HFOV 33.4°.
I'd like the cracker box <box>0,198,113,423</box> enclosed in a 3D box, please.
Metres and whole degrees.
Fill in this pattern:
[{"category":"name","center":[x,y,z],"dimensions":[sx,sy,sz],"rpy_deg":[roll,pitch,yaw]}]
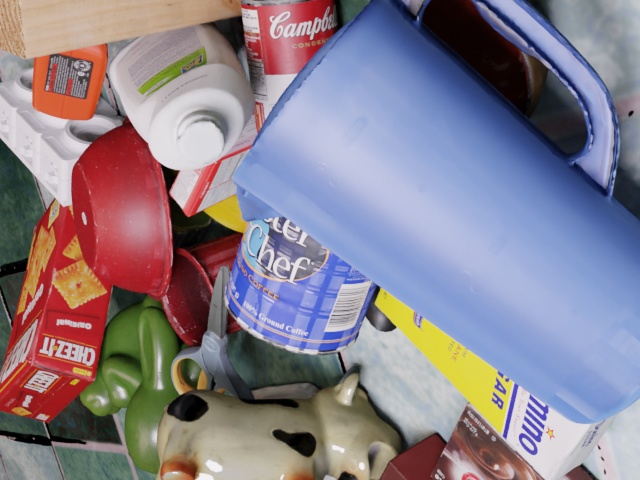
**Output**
[{"category":"cracker box","center":[-0.267,0.060,1.095],"dimensions":[0.164,0.072,0.213],"rpy_deg":[-40,38,53]}]

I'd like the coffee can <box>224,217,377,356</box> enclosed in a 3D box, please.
[{"category":"coffee can","center":[0.001,-0.007,0.733],"dimensions":[0.103,0.102,0.140],"rpy_deg":[40,124,34]}]

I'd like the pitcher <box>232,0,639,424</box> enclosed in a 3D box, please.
[{"category":"pitcher","center":[0.088,-0.020,0.575],"dimensions":[0.243,0.145,0.149],"rpy_deg":[38,155,-3]}]

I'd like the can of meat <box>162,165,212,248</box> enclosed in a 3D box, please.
[{"category":"can of meat","center":[-0.151,-0.028,1.002],"dimensions":[0.102,0.057,0.084],"rpy_deg":[58,142,17]}]

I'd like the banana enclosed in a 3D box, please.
[{"category":"banana","center":[-0.107,-0.072,0.937],"dimensions":[0.198,0.037,0.070],"rpy_deg":[58,144,16]}]

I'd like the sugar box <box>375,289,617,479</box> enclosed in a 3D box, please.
[{"category":"sugar box","center":[0.117,0.064,0.702],"dimensions":[0.176,0.048,0.093],"rpy_deg":[47,139,30]}]

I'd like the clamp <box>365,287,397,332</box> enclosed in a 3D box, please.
[{"category":"clamp","center":[-0.006,0.001,0.839],"dimensions":[0.120,0.039,0.171],"rpy_deg":[-24,85,48]}]

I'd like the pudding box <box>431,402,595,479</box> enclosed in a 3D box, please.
[{"category":"pudding box","center":[0.136,0.171,0.734],"dimensions":[0.114,0.039,0.090],"rpy_deg":[47,140,29]}]

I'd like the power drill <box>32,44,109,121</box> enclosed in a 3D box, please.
[{"category":"power drill","center":[-0.206,-0.199,0.920],"dimensions":[0.185,0.057,0.187],"rpy_deg":[119,156,-57]}]

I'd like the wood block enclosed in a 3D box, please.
[{"category":"wood block","center":[-0.147,-0.202,0.781],"dimensions":[0.091,0.205,0.090],"rpy_deg":[25,126,45]}]

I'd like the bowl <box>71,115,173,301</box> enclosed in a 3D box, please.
[{"category":"bowl","center":[-0.175,-0.024,0.908],"dimensions":[0.162,0.055,0.162],"rpy_deg":[171,90,-67]}]

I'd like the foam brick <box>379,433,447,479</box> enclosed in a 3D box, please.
[{"category":"foam brick","center":[0.076,0.198,0.816],"dimensions":[0.053,0.051,0.078],"rpy_deg":[47,139,28]}]

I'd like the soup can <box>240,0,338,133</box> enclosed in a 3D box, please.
[{"category":"soup can","center":[-0.018,-0.127,0.766],"dimensions":[0.069,0.068,0.102],"rpy_deg":[18,121,48]}]

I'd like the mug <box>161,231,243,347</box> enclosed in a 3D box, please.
[{"category":"mug","center":[-0.088,0.042,0.930],"dimensions":[0.117,0.081,0.093],"rpy_deg":[-29,83,54]}]

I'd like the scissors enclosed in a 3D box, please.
[{"category":"scissors","center":[-0.072,0.096,0.861],"dimensions":[0.096,0.016,0.202],"rpy_deg":[42,144,3]}]

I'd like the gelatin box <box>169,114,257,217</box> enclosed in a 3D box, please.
[{"category":"gelatin box","center":[-0.070,-0.064,0.847],"dimensions":[0.030,0.089,0.073],"rpy_deg":[50,140,13]}]

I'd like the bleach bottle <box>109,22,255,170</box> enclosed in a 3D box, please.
[{"category":"bleach bottle","center":[-0.101,-0.101,0.769],"dimensions":[0.068,0.102,0.251],"rpy_deg":[52,-174,-24]}]
